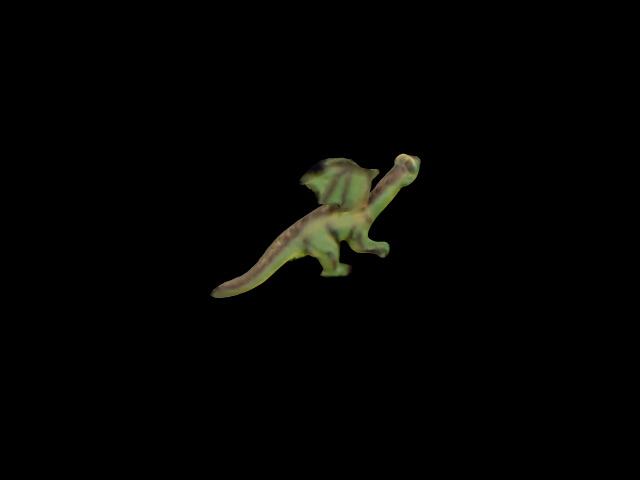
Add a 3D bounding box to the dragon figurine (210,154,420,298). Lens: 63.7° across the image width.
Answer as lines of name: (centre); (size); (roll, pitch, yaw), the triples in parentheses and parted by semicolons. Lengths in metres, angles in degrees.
dragon figurine: (0.003, -0.043, 0.850); (0.413, 0.237, 0.124); (-23, 50, -20)
